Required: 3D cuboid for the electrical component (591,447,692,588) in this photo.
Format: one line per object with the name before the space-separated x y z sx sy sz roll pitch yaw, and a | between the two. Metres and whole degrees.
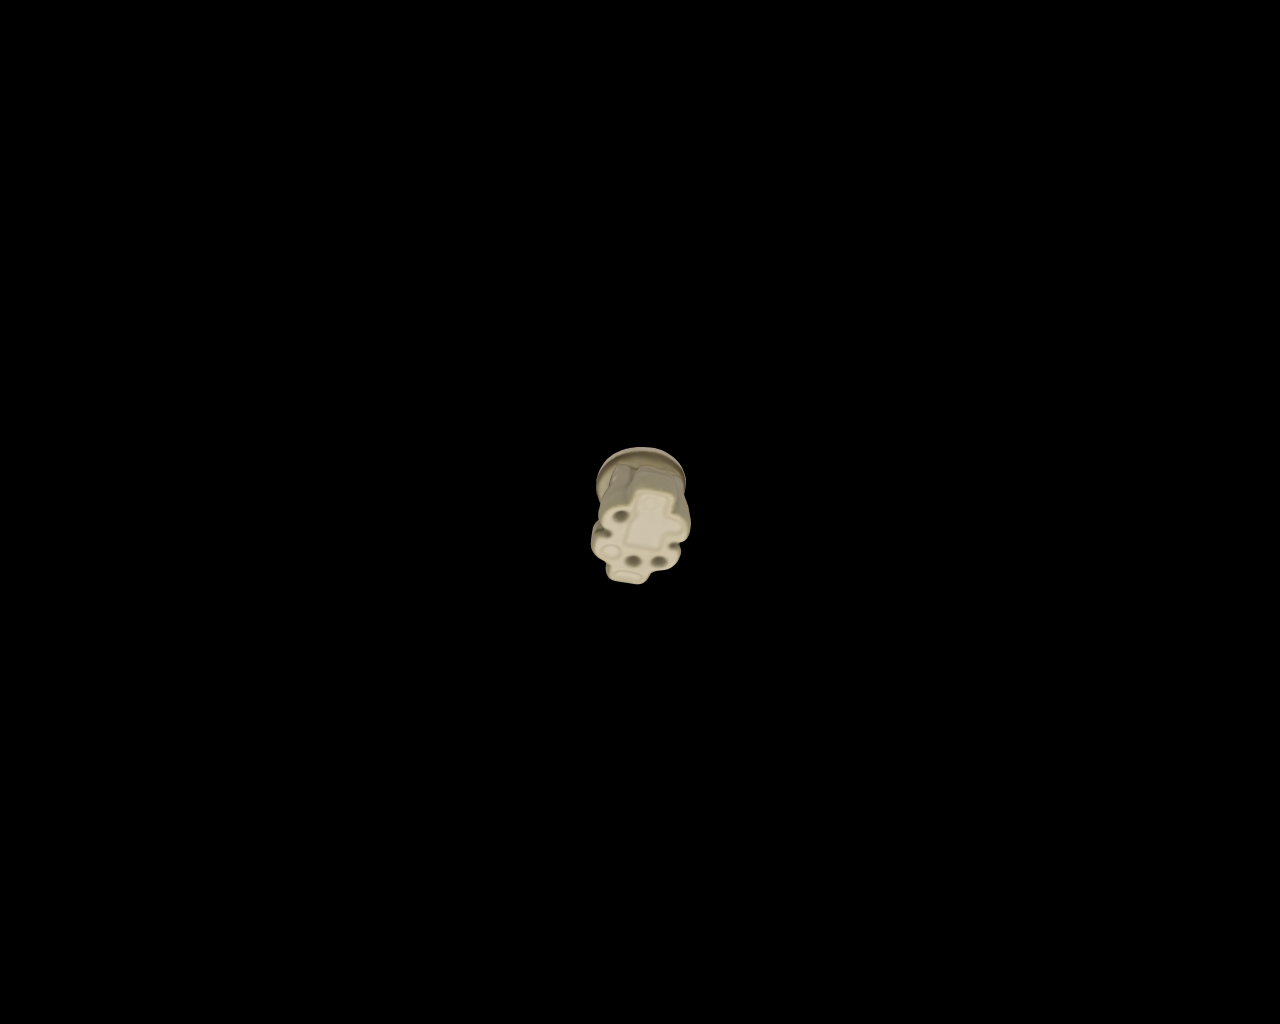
electrical component | 0.001 -0.003 0.650 0.058 0.078 0.057 11 40 -9
